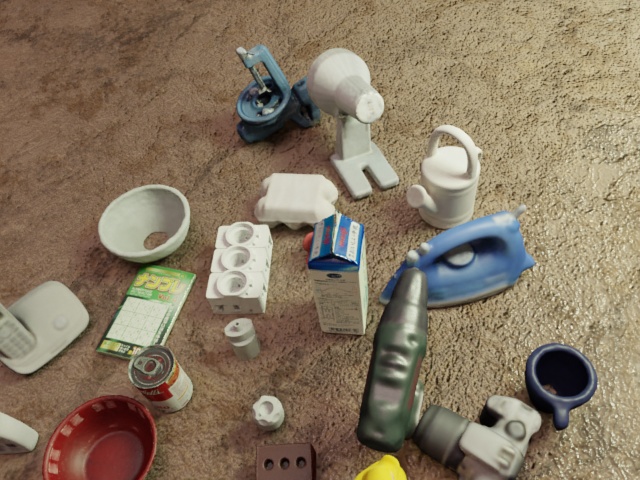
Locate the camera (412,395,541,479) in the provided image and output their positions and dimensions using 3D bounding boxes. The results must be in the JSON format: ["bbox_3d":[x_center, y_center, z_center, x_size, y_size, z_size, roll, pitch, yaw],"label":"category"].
[{"bbox_3d":[0.204,0.262,0.765,0.136,0.101,0.143,26,61,24],"label":"camera"}]

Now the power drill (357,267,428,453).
[{"bbox_3d":[0.103,0.180,0.770,0.075,0.209,0.230,9,55,14],"label":"power drill"}]

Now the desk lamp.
[{"bbox_3d":[0.066,-0.225,1.073,0.118,0.214,0.202,-22,54,-10],"label":"desk lamp"}]

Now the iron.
[{"bbox_3d":[0.214,0.024,0.916,0.258,0.142,0.118,-19,53,-7],"label":"iron"}]

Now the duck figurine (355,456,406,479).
[{"bbox_3d":[0.074,0.328,0.740,0.077,0.086,0.105,23,59,22],"label":"duck figurine"}]

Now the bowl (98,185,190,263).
[{"bbox_3d":[-0.311,-0.018,1.050,0.167,0.075,0.167,-3,53,4],"label":"bowl"}]

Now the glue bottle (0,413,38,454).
[{"bbox_3d":[-0.471,0.257,0.802,0.078,0.173,0.037,-3,53,5],"label":"glue bottle"}]

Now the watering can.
[{"bbox_3d":[0.220,-0.109,0.981,0.100,0.194,0.173,17,57,19],"label":"watering can"}]

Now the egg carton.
[{"bbox_3d":[-0.043,-0.070,1.061,0.150,0.069,0.107,2,54,8],"label":"egg carton"}]

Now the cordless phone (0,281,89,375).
[{"bbox_3d":[-0.468,0.113,0.901,0.094,0.185,0.148,31,63,26],"label":"cordless phone"}]

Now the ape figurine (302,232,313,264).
[{"bbox_3d":[0.009,0.004,0.986,0.076,0.092,0.077,-33,56,-17],"label":"ape figurine"}]

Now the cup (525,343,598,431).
[{"bbox_3d":[0.324,0.215,0.790,0.091,0.095,0.118,6,54,11],"label":"cup"}]

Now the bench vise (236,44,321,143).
[{"bbox_3d":[-0.089,-0.317,1.156,0.208,0.220,0.121,-38,58,-20],"label":"bench vise"}]
